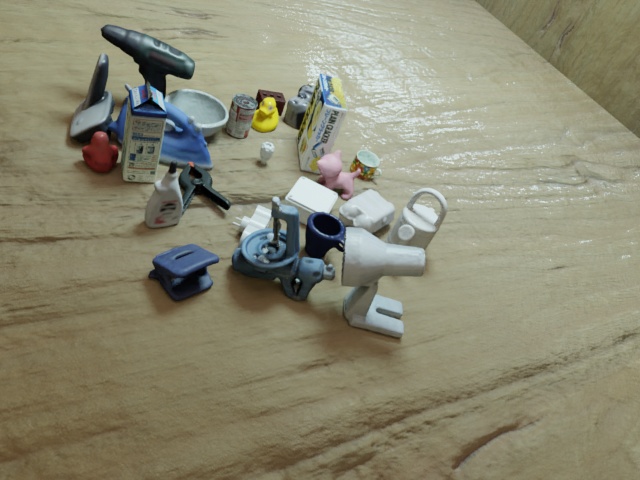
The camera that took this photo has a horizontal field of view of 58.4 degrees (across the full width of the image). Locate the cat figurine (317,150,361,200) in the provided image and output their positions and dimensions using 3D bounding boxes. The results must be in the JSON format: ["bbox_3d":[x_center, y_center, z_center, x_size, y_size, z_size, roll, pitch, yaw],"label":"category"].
[{"bbox_3d":[0.044,-0.179,1.504,0.128,0.117,0.067,14,42,-13],"label":"cat figurine"}]

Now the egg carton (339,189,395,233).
[{"bbox_3d":[0.121,-0.067,1.461,0.107,0.069,0.151,41,43,18],"label":"egg carton"}]

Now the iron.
[{"bbox_3d":[-0.368,-0.273,1.382,0.258,0.141,0.118,21,41,-5],"label":"iron"}]

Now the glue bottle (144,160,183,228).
[{"bbox_3d":[-0.319,-0.099,1.198,0.078,0.173,0.037,-16,55,-37],"label":"glue bottle"}]

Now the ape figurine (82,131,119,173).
[{"bbox_3d":[-0.492,-0.204,1.286,0.078,0.092,0.076,6,44,-20],"label":"ape figurine"}]

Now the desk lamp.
[{"bbox_3d":[0.116,0.081,1.193,0.203,0.213,0.118,16,41,-10],"label":"desk lamp"}]

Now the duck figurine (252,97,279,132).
[{"bbox_3d":[-0.149,-0.367,1.631,0.077,0.086,0.105,30,41,6],"label":"duck figurine"}]

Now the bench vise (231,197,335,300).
[{"bbox_3d":[-0.061,0.010,1.175,0.208,0.219,0.121,9,43,-17],"label":"bench vise"}]

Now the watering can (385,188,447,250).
[{"bbox_3d":[0.240,-0.039,1.395,0.101,0.194,0.173,23,41,-2],"label":"watering can"}]

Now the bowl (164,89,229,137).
[{"bbox_3d":[-0.329,-0.319,1.501,0.168,0.074,0.167,14,42,-13],"label":"bowl"}]

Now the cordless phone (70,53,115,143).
[{"bbox_3d":[-0.524,-0.328,1.330,0.094,0.185,0.147,5,44,-21],"label":"cordless phone"}]

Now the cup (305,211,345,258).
[{"bbox_3d":[0.012,0.005,1.313,0.117,0.095,0.092,41,43,18],"label":"cup"}]

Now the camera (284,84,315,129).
[{"bbox_3d":[-0.015,-0.391,1.712,0.136,0.101,0.143,31,41,7],"label":"camera"}]

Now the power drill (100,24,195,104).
[{"bbox_3d":[-0.441,-0.422,1.451,0.230,0.208,0.075,8,43,-18],"label":"power drill"}]

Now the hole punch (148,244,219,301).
[{"bbox_3d":[-0.269,0.050,1.129,0.109,0.091,0.101,-26,61,-42],"label":"hole punch"}]
